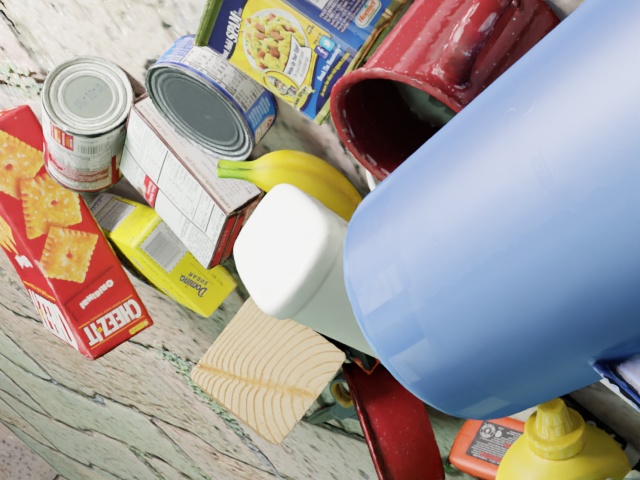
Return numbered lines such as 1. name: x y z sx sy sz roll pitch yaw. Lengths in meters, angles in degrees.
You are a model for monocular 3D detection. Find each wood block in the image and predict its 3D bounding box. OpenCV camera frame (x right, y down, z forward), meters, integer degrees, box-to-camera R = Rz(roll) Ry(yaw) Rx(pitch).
1. wood block: -0.047 0.116 0.922 0.091 0.090 0.206 38 170 3

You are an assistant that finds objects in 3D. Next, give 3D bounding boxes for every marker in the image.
1. marker: 0.204 0.142 0.780 0.121 0.020 0.020 38 156 -3

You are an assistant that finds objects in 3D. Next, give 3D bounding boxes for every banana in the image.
1. banana: 0.009 -0.004 0.738 0.070 0.037 0.197 -9 139 31

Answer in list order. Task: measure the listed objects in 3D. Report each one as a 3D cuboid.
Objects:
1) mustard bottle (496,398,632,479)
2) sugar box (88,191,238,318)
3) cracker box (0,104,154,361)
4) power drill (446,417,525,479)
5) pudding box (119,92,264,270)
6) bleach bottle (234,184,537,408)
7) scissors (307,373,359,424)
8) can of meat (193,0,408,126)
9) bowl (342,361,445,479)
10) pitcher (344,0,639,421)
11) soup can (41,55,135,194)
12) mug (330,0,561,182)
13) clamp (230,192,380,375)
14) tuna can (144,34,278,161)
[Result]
1. mustard bottle: 0.176 0.185 0.765 0.096 0.058 0.191 -14 125 3
2. sugar box: -0.148 0.009 0.933 0.093 0.048 0.176 47 163 -24
3. cracker box: -0.246 -0.009 0.938 0.164 0.072 0.213 11 130 64
4. power drill: 0.198 0.228 0.898 0.185 0.057 0.187 11 145 38
5. pudding box: -0.095 -0.044 0.772 0.113 0.039 0.090 47 150 10
6. bleach bottle: 0.066 0.055 0.693 0.250 0.068 0.103 30 -170 -29
7. scissors: 0.037 0.181 1.074 0.096 0.016 0.202 32 156 8
8. can of meat: -0.011 -0.115 0.554 0.084 0.057 0.102 35 156 -2
9. bowl: 0.066 0.168 0.910 0.162 0.055 0.162 163 89 -88
10. pitcher: 0.119 -0.017 0.353 0.145 0.149 0.243 48 133 -5
11. soup can: -0.176 -0.086 0.810 0.068 0.068 0.102 35 155 2
12. mug: 0.066 -0.077 0.489 0.093 0.081 0.117 31 156 11
13. clamp: -0.018 0.025 0.838 0.210 0.036 0.165 44 155 -10
14. tuna can: -0.071 -0.093 0.699 0.086 0.033 0.086 29 155 15
